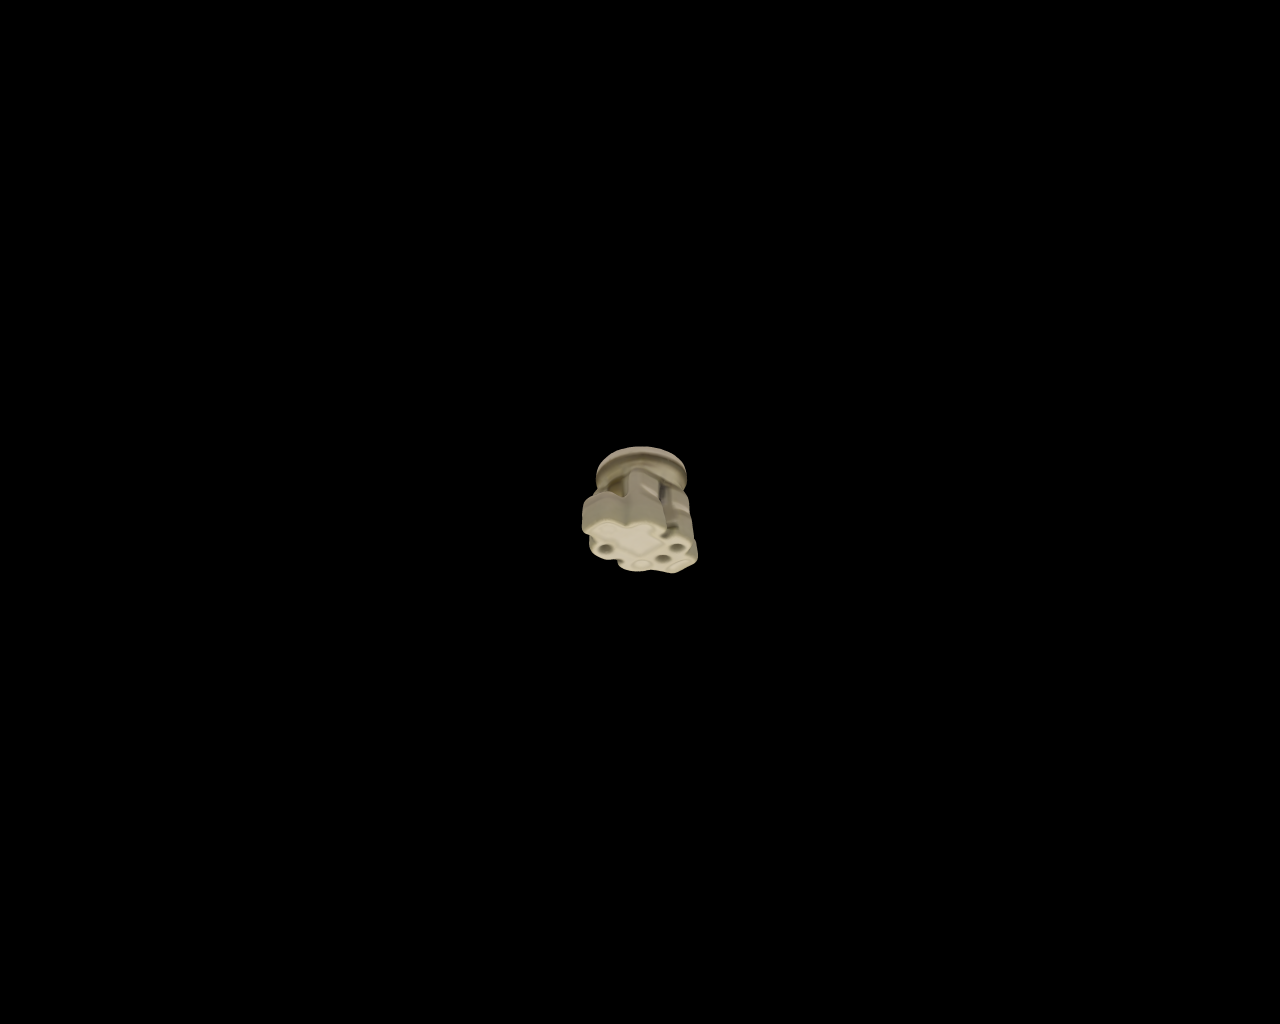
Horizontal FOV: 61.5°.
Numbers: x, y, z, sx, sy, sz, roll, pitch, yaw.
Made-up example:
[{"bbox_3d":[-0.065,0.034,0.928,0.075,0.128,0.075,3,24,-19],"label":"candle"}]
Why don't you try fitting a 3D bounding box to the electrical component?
[{"bbox_3d":[0.001,-0.003,0.650,0.078,0.057,0.058,27,-42,-36],"label":"electrical component"}]
